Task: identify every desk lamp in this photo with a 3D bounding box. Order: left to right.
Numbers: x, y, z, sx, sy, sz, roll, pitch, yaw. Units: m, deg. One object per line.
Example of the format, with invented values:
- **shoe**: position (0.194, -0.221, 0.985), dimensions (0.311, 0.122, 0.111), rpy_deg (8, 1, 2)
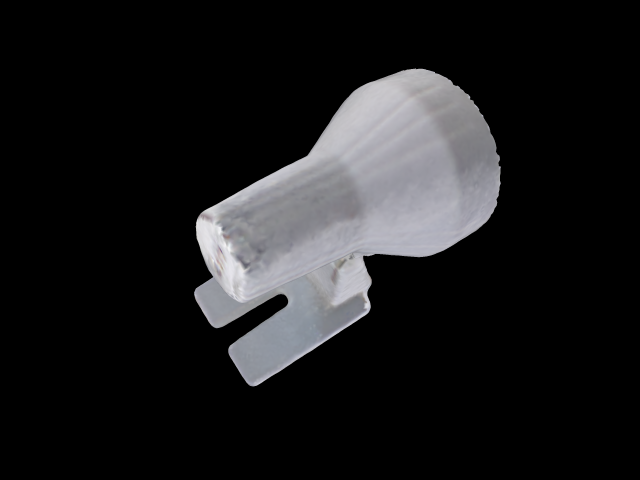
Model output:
- **desk lamp**: position (0.004, 0.001, 0.400), dimensions (0.203, 0.213, 0.118), rpy_deg (-33, 73, -11)
